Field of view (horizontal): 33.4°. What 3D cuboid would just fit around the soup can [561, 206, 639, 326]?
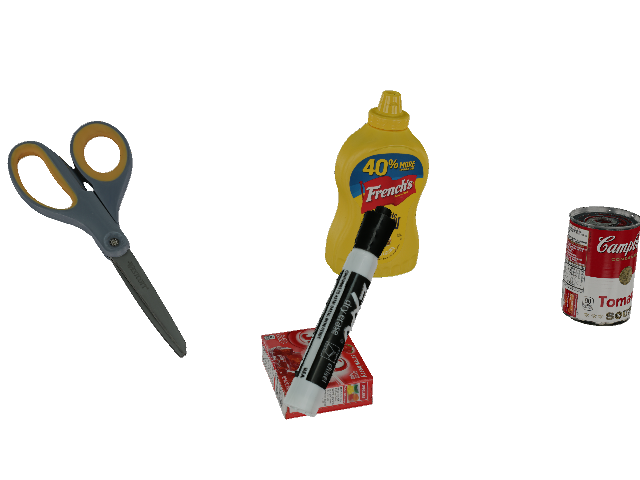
[{"bbox_3d":[0.273,0.025,1.044,0.068,0.102,0.068,1,18,0],"label":"soup can"}]

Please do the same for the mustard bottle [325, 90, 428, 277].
[{"bbox_3d":[0.061,-0.058,1.088,0.096,0.192,0.058,-1,24,-16],"label":"mustard bottle"}]

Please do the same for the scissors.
[{"bbox_3d":[-0.137,-0.013,0.758,0.202,0.096,0.016,39,-25,14],"label":"scissors"}]

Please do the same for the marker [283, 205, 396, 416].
[{"bbox_3d":[0.012,0.036,0.577,0.020,0.121,0.020,22,-14,6],"label":"marker"}]

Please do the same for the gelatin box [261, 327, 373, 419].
[{"bbox_3d":[-0.004,0.104,0.873,0.073,0.030,0.089,-7,28,-13],"label":"gelatin box"}]
